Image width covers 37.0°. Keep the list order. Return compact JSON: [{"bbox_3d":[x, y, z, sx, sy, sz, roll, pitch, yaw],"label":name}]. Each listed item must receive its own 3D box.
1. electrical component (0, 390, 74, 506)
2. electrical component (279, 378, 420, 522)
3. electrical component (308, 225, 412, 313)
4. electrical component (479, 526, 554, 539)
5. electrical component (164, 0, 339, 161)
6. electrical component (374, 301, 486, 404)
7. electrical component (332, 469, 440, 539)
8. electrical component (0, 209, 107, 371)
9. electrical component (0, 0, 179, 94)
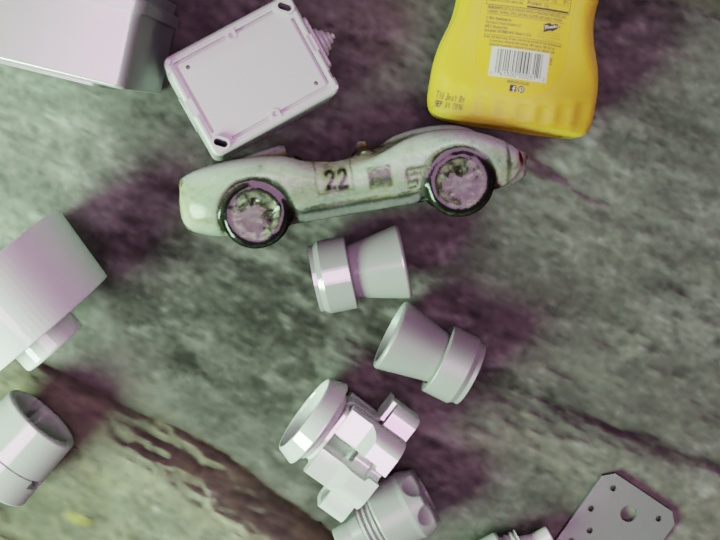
[{"bbox_3d":[-0.207,0.106,0.647,0.055,0.055,0.047,44,90,-4],"label":"electrical component"},{"bbox_3d":[-0.011,0.102,0.646,0.057,0.058,0.078,37,94,-6],"label":"electrical component"},{"bbox_3d":[0.000,0.000,0.642,0.055,0.045,0.045,-11,95,1],"label":"electrical component"},{"bbox_3d":[0.091,0.177,0.665,0.061,0.035,0.035,-27,95,-1],"label":"electrical component"},{"bbox_3d":[-0.058,-0.112,0.626,0.096,0.061,0.061,-30,95,-6],"label":"electrical component"},{"bbox_3d":[0.042,0.050,0.647,0.055,0.045,0.045,27,95,-3],"label":"electrical component"},{"bbox_3d":[0.014,0.152,0.657,0.062,0.043,0.043,-28,95,4],"label":"electrical component"},{"bbox_3d":[-0.194,0.023,0.615,0.108,0.108,0.060,-39,100,3],"label":"electrical component"},{"bbox_3d":[-0.166,-0.136,0.597,0.109,0.108,0.056,13,98,-2],"label":"electrical component"}]
